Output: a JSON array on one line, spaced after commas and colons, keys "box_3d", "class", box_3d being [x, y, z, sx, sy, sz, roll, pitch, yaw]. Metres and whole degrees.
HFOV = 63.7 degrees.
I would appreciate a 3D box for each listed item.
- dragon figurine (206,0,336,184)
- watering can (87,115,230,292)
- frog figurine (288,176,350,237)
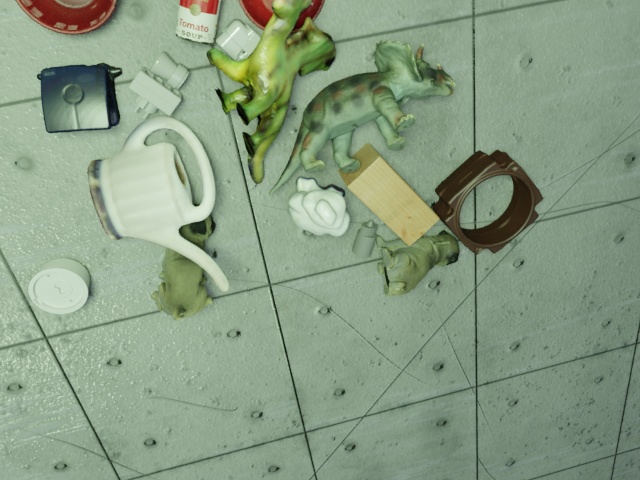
[{"box_3d": [-0.059, -0.272, 0.910, 0.245, 0.123, 0.402, -37, 159, -15], "class": "dragon figurine"}, {"box_3d": [-0.297, -0.052, 0.952, 0.224, 0.104, 0.348, -14, 90, 2], "class": "watering can"}, {"box_3d": [0.003, -0.052, 1.031, 0.136, 0.162, 0.121, 37, 106, -26], "class": "frog figurine"}]
